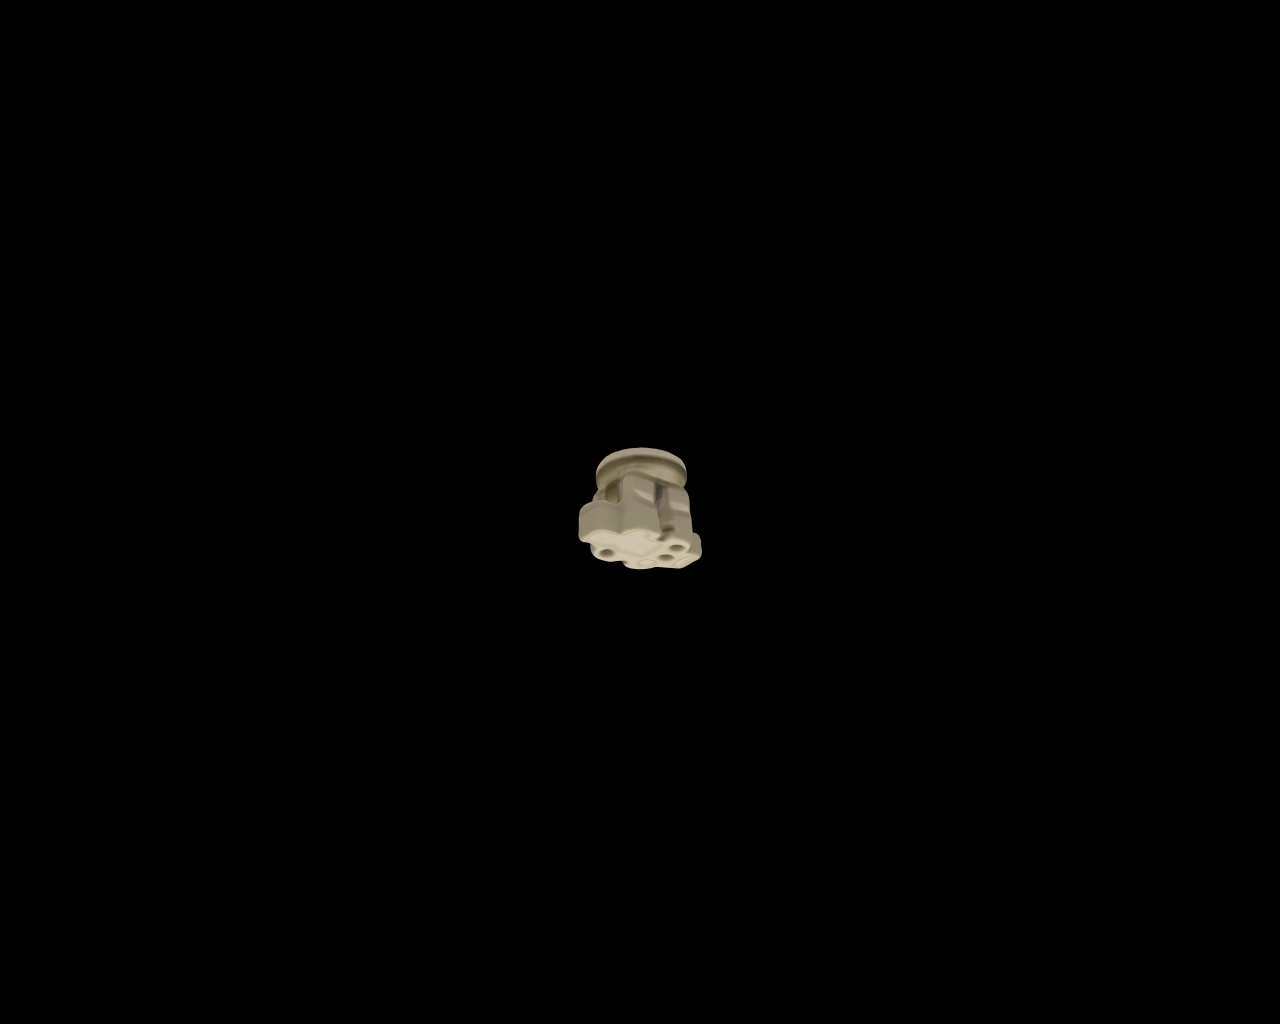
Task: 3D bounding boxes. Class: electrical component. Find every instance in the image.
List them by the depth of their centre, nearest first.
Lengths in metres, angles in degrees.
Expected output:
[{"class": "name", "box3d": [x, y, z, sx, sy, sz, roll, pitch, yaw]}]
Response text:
[{"class": "electrical component", "box3d": [0.001, -0.003, 0.650, 0.078, 0.057, 0.058, 18, -32, -31]}]
